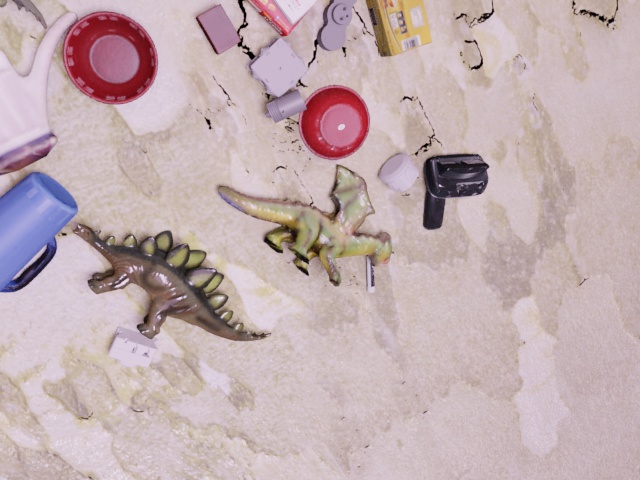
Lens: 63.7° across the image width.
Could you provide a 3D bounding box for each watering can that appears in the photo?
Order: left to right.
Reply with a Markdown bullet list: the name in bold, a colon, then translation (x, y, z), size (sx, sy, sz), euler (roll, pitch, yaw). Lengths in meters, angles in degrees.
- **watering can**: translation (-0.548, -0.246, 0.910), size (0.350, 0.221, 0.105), euler (-31, 23, -14)

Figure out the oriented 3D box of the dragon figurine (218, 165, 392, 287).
- **dragon figurine**: translation (0.003, -0.057, 1.131), size (0.407, 0.245, 0.122), euler (42, -15, -16)
